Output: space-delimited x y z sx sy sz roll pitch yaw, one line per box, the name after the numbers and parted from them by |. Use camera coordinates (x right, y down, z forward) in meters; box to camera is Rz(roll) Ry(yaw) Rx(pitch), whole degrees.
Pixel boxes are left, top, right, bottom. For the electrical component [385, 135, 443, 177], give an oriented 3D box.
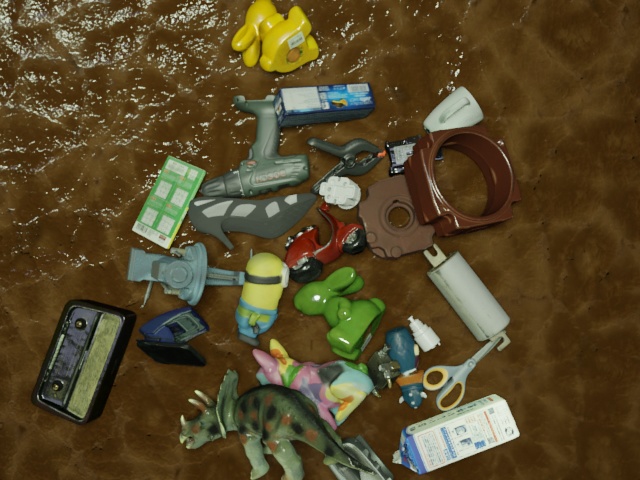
0.197 -0.174 1.113 0.119 0.047 0.074 -6 83 4 | electrical component

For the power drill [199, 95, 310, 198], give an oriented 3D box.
-0.140 -0.193 1.117 0.232 0.086 0.207 -4 79 1 | power drill

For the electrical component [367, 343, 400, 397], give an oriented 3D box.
0.119 0.257 1.041 0.045 0.102 0.078 -15 62 -31 | electrical component

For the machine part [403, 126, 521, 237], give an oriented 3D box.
0.279 -0.115 1.049 0.201 0.087 0.201 -11 79 -20 | machine part

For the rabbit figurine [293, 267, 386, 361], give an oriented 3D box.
0.030 0.128 1.054 0.170 0.121 0.159 29 82 21 | rabbit figurine

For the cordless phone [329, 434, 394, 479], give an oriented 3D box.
0.080 0.438 0.976 0.089 0.184 0.146 -39 83 -7 | cordless phone

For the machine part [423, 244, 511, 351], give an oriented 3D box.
0.291 0.109 1.052 0.079 0.079 0.243 -38 86 -2 | machine part

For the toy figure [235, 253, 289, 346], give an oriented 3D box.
-0.118 0.113 1.046 0.082 0.089 0.180 32 102 43 | toy figure

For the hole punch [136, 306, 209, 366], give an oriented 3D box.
-0.285 0.190 1.058 0.116 0.142 0.092 -1 61 10 | hole punch

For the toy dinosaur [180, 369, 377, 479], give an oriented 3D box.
-0.083 0.321 0.960 0.405 0.131 0.192 -18 100 38 | toy dinosaur

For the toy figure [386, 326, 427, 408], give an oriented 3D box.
0.172 0.250 1.057 0.058 0.064 0.154 -13 86 -37 | toy figure

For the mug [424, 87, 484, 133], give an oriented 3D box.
0.267 -0.248 1.093 0.107 0.109 0.081 -36 88 12 | mug

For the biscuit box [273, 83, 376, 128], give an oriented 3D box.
0.010 -0.276 1.093 0.203 0.063 0.059 -10 80 -22 | biscuit box

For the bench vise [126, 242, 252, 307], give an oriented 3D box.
-0.249 0.068 1.061 0.240 0.224 0.129 8 77 -28 | bench vise

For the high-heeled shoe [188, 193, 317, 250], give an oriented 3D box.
-0.140 -0.070 1.103 0.249 0.086 0.145 -29 63 -25 | high-heeled shoe

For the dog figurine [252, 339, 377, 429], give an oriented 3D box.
-0.023 0.260 1.032 0.219 0.108 0.191 41 113 13 | dog figurine

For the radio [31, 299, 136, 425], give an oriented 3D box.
-0.476 0.237 1.085 0.131 0.073 0.229 18 84 5 | radio

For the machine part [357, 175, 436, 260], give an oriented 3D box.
0.162 -0.047 1.095 0.179 0.056 0.179 0 82 2 | machine part

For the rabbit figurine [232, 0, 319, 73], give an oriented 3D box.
-0.105 -0.435 1.144 0.162 0.121 0.173 -35 68 8 | rabbit figurine

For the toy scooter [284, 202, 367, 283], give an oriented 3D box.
-0.002 -0.003 1.087 0.184 0.075 0.135 -29 61 11 | toy scooter
